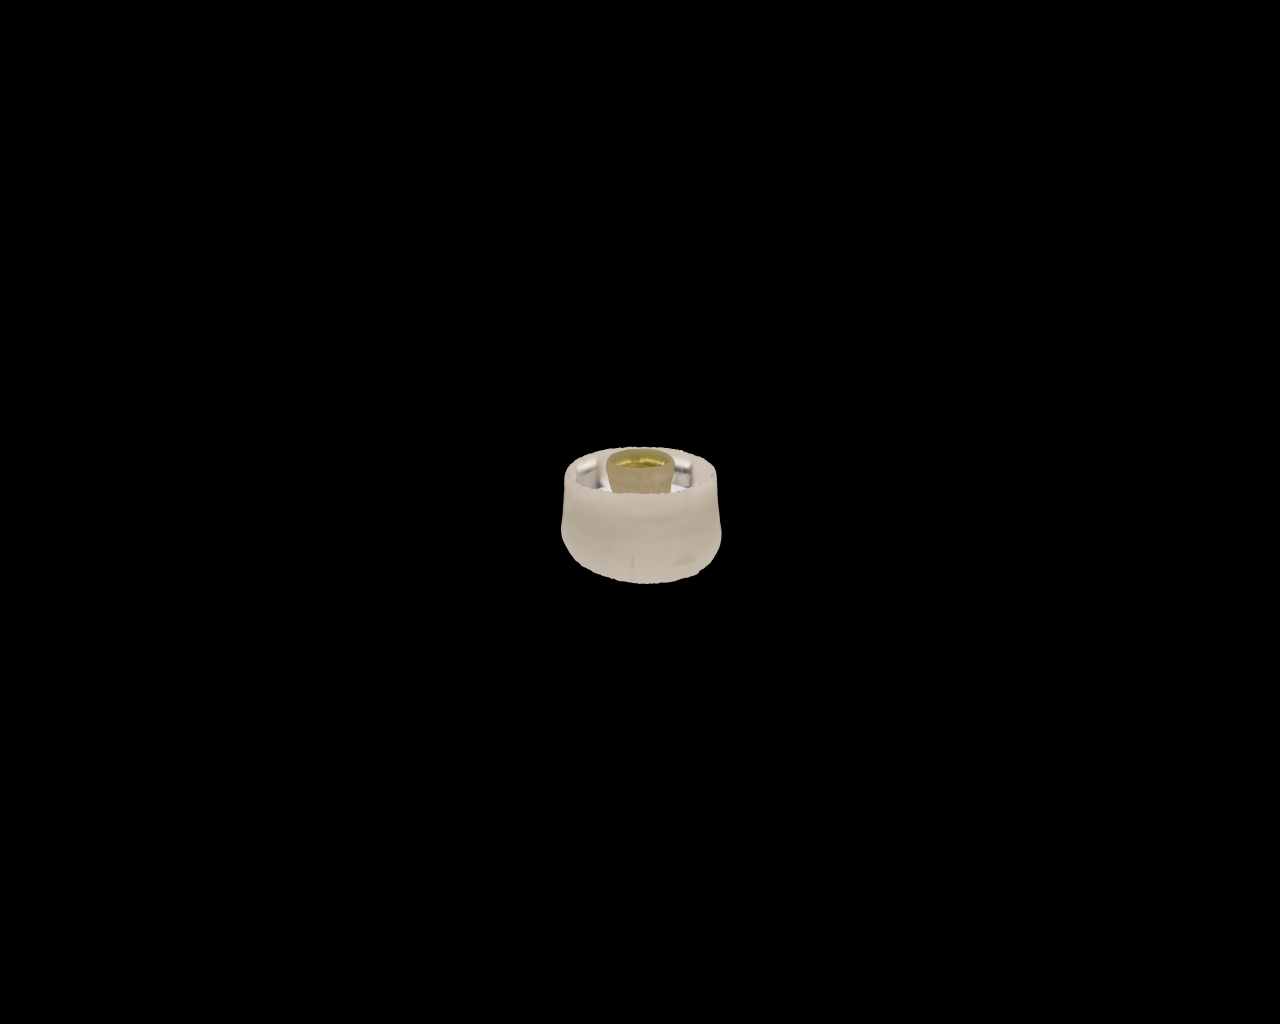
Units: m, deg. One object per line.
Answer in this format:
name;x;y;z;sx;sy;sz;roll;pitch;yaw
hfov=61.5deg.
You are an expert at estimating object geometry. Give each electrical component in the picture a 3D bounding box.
electrical component;0.001;-0.003;0.650;0.099;0.064;0.099;0;21;0
